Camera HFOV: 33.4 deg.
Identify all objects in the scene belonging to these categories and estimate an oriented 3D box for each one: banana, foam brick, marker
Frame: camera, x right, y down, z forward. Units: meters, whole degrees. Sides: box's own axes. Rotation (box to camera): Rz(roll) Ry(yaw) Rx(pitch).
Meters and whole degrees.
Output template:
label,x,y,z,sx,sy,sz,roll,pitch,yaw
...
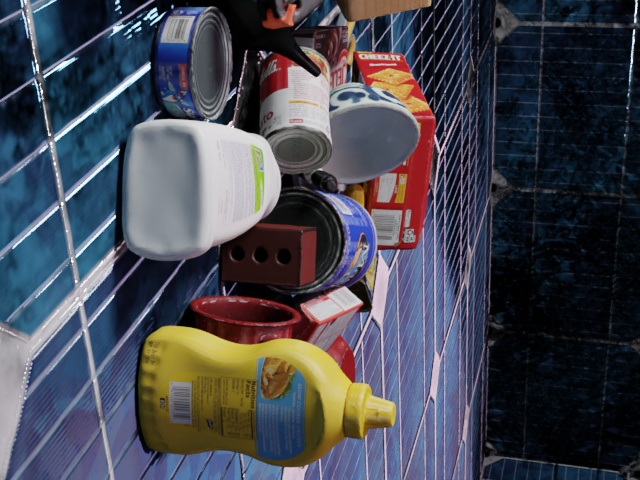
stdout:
label,x,y,z,sx,sy,sz,roll,pitch,yaw
banana,0.021,-0.019,1.216,0.198,0.037,0.069,145,-48,-83
foam brick,-0.046,0.012,0.967,0.051,0.078,0.053,-14,106,-73
marker,-0.016,-0.069,1.024,0.121,0.020,0.020,36,-48,57

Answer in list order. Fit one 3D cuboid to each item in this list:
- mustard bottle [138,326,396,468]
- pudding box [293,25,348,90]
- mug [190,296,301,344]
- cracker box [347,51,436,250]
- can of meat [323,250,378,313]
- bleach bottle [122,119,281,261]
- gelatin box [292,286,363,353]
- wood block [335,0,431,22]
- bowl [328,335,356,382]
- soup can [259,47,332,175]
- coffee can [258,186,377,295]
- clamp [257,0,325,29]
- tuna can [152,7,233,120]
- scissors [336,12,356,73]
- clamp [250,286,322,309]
label,x,y,z,sx,sy,sz,roll,pitch,yaw
mustard bottle,-0.039,0.121,0.801,0.058,0.192,0.096,-33,126,-71
pudding box,-0.003,-0.180,1.132,0.113,0.039,0.090,-33,127,-64
mug,-0.060,0.099,0.884,0.093,0.117,0.081,0,102,-37
cracker box,0.077,-0.109,1.243,0.213,0.072,0.164,-100,-167,-61
can of meat,0.038,0.032,1.332,0.102,0.057,0.084,68,28,-60
bleach bottle,-0.079,-0.040,0.856,0.250,0.068,0.102,-7,98,-77
gelatin box,-0.006,0.087,1.039,0.089,0.030,0.073,-19,148,-57
wood block,0.051,-0.322,1.002,0.206,0.090,0.090,85,-11,-46
bowl,0.005,0.169,1.249,0.162,0.055,0.162,5,90,-75
soup can,-0.023,-0.120,0.991,0.068,0.068,0.102,73,13,-54
coffee can,-0.007,0.001,1.060,0.140,0.103,0.103,2,92,-75
clamp,-0.011,-0.265,0.812,0.164,0.036,0.210,28,79,-32
tuna can,-0.097,-0.135,0.816,0.086,0.034,0.086,5,90,-75
scissors,0.015,-0.188,1.259,0.096,0.016,0.201,71,33,-67
clamp,-0.043,0.101,1.082,0.171,0.039,0.120,21,75,-67
